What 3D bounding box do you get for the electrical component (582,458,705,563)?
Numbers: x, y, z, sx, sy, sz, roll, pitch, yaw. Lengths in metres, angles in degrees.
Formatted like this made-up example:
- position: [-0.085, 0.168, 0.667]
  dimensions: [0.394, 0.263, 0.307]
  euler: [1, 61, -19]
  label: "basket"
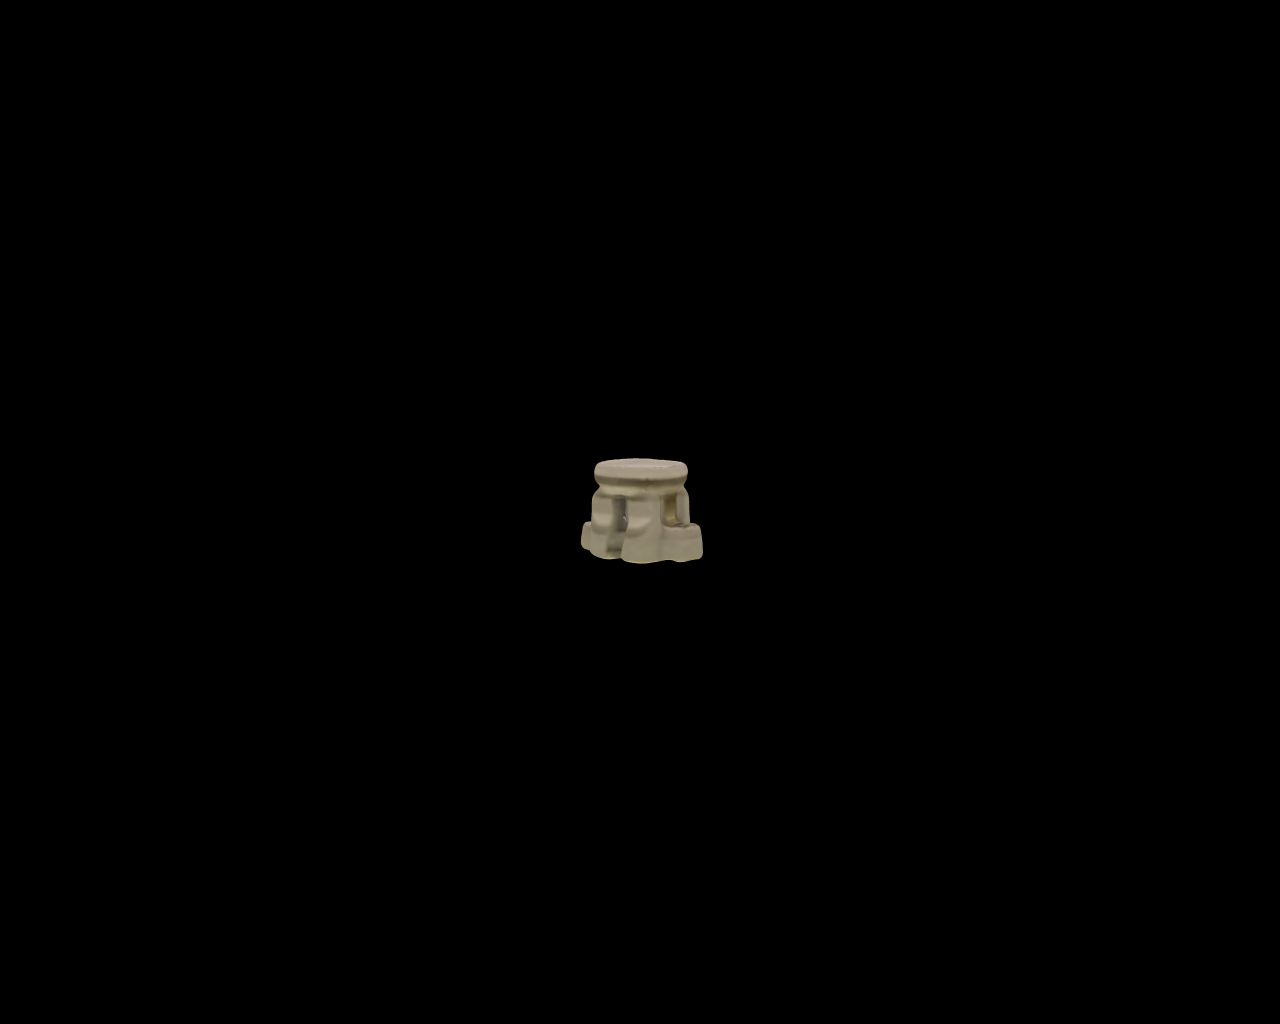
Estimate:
- position: [0.001, -0.003, 0.650]
  dimensions: [0.078, 0.057, 0.058]
  euler: [6, 9, 36]
  label: "electrical component"
